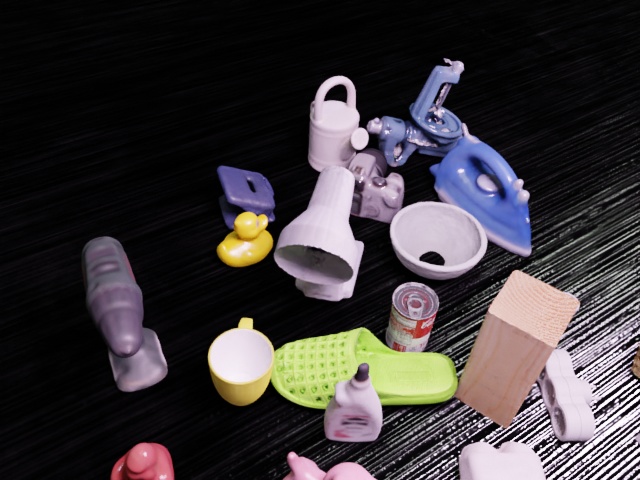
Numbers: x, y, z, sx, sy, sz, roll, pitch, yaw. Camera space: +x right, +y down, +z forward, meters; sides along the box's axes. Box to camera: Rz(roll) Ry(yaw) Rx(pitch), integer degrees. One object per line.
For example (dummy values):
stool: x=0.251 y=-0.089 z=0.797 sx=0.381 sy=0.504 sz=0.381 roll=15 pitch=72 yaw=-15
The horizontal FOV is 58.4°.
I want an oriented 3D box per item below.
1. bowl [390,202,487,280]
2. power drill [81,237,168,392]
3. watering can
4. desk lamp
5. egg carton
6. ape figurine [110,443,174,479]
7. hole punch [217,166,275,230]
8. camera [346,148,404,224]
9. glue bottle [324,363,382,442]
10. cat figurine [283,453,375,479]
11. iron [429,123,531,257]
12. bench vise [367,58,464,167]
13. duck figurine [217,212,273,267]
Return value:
bowl: x=0.201 y=0.013 z=1.001 sx=0.167 sy=0.075 sz=0.167 roll=2 pitch=46 yaw=-2
power drill: x=-0.267 y=0.113 z=0.783 sx=0.076 sy=0.208 sz=0.229 roll=-18 pitch=50 yaw=-19
watering can: x=0.034 y=-0.233 z=1.144 sx=0.172 sy=0.194 sz=0.101 roll=29 pitch=51 yaw=23
desk lamp: x=0.008 y=0.003 z=0.902 sx=0.118 sy=0.214 sz=0.203 roll=11 pitch=47 yaw=7
egg carton: x=0.230 y=0.324 z=0.708 sx=0.107 sy=0.069 sz=0.150 roll=1 pitch=46 yaw=-3
ape figurine: x=-0.217 y=0.281 z=0.706 sx=0.077 sy=0.092 sz=0.076 roll=21 pitch=49 yaw=16
hole punch: x=-0.137 y=-0.088 z=1.065 sx=0.101 sy=0.091 sz=0.108 roll=-13 pitch=48 yaw=-15
camera: x=0.100 y=-0.120 z=1.105 sx=0.143 sy=0.101 sz=0.137 roll=17 pitch=48 yaw=12
glue bottle: x=0.047 y=0.207 z=0.737 sx=0.078 sy=0.173 sz=0.037 roll=-1 pitch=46 yaw=-4
cat figurine: x=0.013 y=0.296 z=0.689 sx=0.127 sy=0.118 sz=0.067 roll=24 pitch=50 yaw=19
iron: x=0.323 y=-0.101 z=1.072 sx=0.119 sy=0.141 sz=0.257 roll=-21 pitch=51 yaw=-22
bench vise: x=0.208 y=-0.249 z=1.152 sx=0.208 sy=0.220 sz=0.121 roll=-20 pitch=51 yaw=-21
duck figurine: x=-0.131 y=-0.008 z=0.993 sx=0.105 sy=0.086 sz=0.077 roll=-27 pitch=53 yaw=-26
